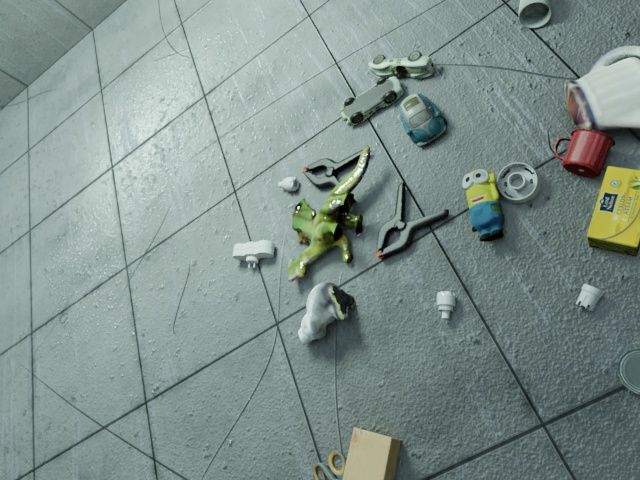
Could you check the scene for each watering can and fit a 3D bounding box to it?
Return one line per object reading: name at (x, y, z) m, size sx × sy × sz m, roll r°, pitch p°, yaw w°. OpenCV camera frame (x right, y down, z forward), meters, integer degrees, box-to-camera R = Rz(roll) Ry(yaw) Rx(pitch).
watering can at (0.680, -0.296, 1.133) m, size 0.223 × 0.102 × 0.356 m, roll -20°, pitch 52°, yaw 22°

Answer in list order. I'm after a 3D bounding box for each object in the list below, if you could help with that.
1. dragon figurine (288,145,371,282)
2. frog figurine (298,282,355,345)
dragon figurine at (0.004, -0.073, 1.442) m, size 0.243 × 0.121 × 0.414 m, roll 8°, pitch 75°, yaw 42°
frog figurine at (-0.005, 0.186, 1.324) m, size 0.157 × 0.121 × 0.140 m, roll -34°, pitch 22°, yaw 24°
